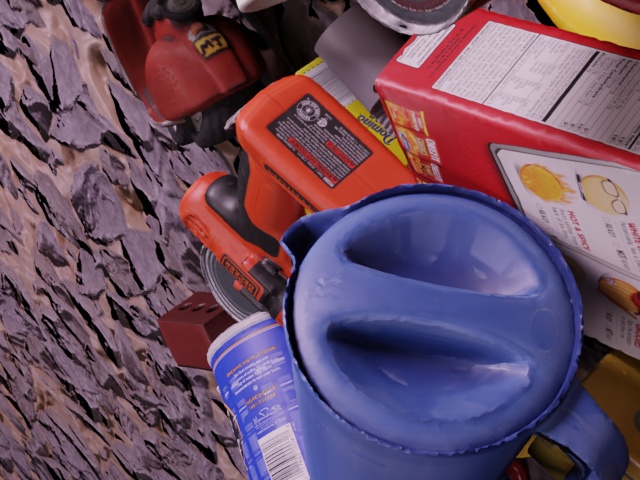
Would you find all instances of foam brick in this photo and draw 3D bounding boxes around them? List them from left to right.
[{"bbox_3d":[-0.096,0.080,0.941,0.078,0.052,0.051,-1,119,50],"label":"foam brick"}]

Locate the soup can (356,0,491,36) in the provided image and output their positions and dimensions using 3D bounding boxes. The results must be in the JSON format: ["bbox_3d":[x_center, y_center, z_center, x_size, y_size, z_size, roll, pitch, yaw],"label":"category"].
[{"bbox_3d":[0.061,-0.130,0.410,0.069,0.102,0.068,32,141,29],"label":"soup can"}]

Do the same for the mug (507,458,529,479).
[{"bbox_3d":[0.097,0.187,0.779,0.082,0.093,0.117,23,172,45],"label":"mug"}]

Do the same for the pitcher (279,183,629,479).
[{"bbox_3d":[0.056,0.094,0.563,0.243,0.145,0.149,90,172,-60],"label":"pitcher"}]

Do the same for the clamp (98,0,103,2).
[{"bbox_3d":[-0.211,-0.248,0.803,0.210,0.036,0.165,51,148,6],"label":"clamp"}]

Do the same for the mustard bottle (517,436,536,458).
[{"bbox_3d":[0.088,0.046,0.678,0.096,0.058,0.191,8,126,45],"label":"mustard bottle"}]

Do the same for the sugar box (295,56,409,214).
[{"bbox_3d":[0.004,-0.036,0.719,0.093,0.048,0.176,46,145,12],"label":"sugar box"}]

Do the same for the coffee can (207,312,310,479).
[{"bbox_3d":[-0.009,0.127,0.742,0.140,0.102,0.103,68,153,25],"label":"coffee can"}]

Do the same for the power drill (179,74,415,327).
[{"bbox_3d":[-0.004,0.001,0.644,0.184,0.057,0.188,42,152,7],"label":"power drill"}]

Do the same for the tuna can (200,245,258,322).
[{"bbox_3d":[-0.056,0.029,0.862,0.086,0.033,0.086,32,140,30],"label":"tuna can"}]

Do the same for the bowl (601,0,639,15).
[{"bbox_3d":[0.145,-0.171,0.416,0.162,0.055,0.162,31,140,30],"label":"bowl"}]

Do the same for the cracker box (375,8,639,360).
[{"bbox_3d":[0.146,-0.015,0.508,0.214,0.072,0.164,24,156,35],"label":"cracker box"}]

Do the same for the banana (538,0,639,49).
[{"bbox_3d":[0.181,-0.091,0.466,0.198,0.037,0.069,9,109,46],"label":"banana"}]

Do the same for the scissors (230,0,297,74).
[{"bbox_3d":[-0.087,-0.188,0.718,0.201,0.016,0.096,56,159,-20],"label":"scissors"}]
